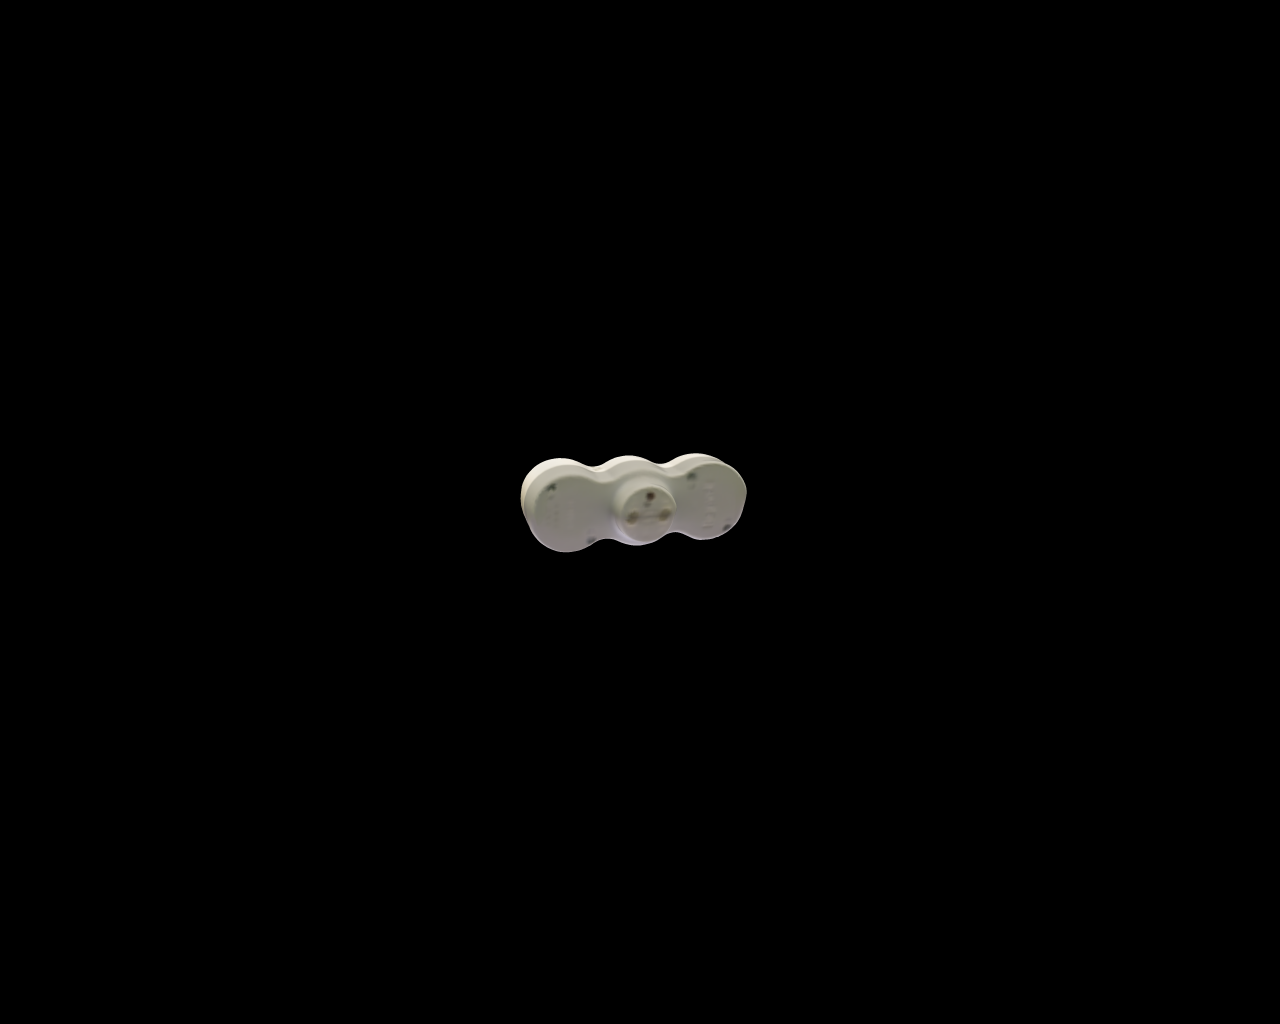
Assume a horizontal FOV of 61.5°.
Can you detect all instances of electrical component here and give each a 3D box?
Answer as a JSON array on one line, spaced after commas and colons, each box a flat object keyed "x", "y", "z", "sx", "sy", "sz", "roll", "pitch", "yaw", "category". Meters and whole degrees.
[{"x": 0.001, "y": -0.003, "z": 0.650, "sx": 0.138, "sy": 0.052, "sz": 0.074, "roll": -4, "pitch": 16, "yaw": -14, "category": "electrical component"}]
